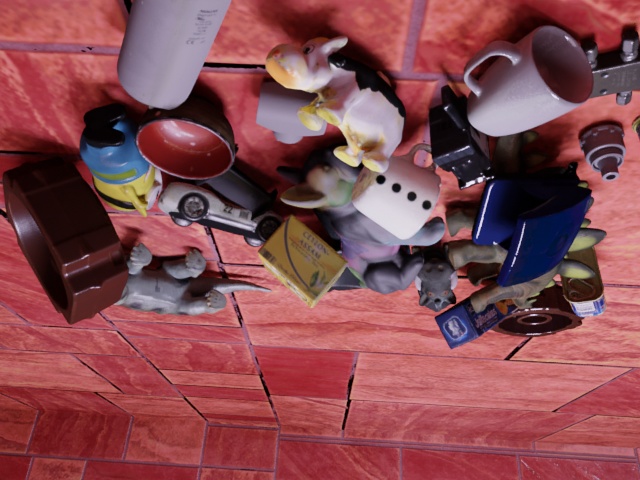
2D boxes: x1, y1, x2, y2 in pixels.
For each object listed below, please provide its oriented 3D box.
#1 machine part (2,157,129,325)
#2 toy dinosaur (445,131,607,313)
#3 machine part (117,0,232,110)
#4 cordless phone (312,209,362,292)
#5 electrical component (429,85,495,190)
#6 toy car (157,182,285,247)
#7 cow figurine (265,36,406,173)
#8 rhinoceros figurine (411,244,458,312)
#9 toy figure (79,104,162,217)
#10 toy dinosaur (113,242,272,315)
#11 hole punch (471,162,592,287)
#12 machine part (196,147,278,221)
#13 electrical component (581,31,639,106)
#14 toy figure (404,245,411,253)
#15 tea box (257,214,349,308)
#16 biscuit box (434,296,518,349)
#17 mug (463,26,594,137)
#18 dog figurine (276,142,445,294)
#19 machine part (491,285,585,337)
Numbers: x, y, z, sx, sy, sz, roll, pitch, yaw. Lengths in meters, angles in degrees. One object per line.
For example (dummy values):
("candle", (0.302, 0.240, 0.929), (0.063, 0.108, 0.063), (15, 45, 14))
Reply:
("machine part", (-0.355, 0.002, 0.753), (0.087, 0.201, 0.201), (-28, 170, -34))
("toy dinosaur", (0.276, -0.016, 0.744), (0.199, 0.105, 0.470), (-15, 142, 18))
("machine part", (-0.129, -0.197, 0.480), (0.079, 0.079, 0.243), (18, 148, -23))
("cordless phone", (-0.002, -0.003, 0.840), (0.147, 0.089, 0.184), (-8, 138, 23))
("electrical component", (0.150, -0.116, 0.596), (0.048, 0.075, 0.119), (-19, 148, 34))
("toy car", (-0.137, -0.035, 0.794), (0.201, 0.056, 0.073), (16, 166, -23))
("cow figurine", (0.025, -0.151, 0.541), (0.068, 0.098, 0.167), (19, 163, 50))
("rhinoceros figurine", (0.187, 0.066, 0.887), (0.073, 0.112, 0.190), (0, 159, 12))
("toy figure", (-0.253, -0.099, 0.674), (0.089, 0.082, 0.180), (22, 159, 6))
("toy dinosaur", (-0.305, 0.083, 0.984), (0.404, 0.131, 0.192), (20, 160, -35))
("hole punch", (0.250, -0.012, 0.622), (0.116, 0.092, 0.142), (-3, 129, -4))
("machine part", (-0.118, -0.081, 0.726), (0.084, 0.039, 0.138), (-24, 133, 33))
("electrical component", (0.291, -0.166, 0.541), (0.063, 0.021, 0.094), (-9, 150, 22))
("toy figure", (0.118, 0.050, 0.913), (0.064, 0.058, 0.154), (-13, 150, -8))
("tea box", (-0.023, 0.034, 0.727), (0.098, 0.068, 0.169), (41, 172, 3))
("biscuit box", (0.275, 0.121, 0.920), (0.063, 0.059, 0.202), (-35, 168, 39))
("mug", (0.188, -0.148, 0.529), (0.109, 0.081, 0.107), (11, 159, -22))
("dog figurine", (0.038, -0.028, 0.719), (0.219, 0.108, 0.191), (16, 123, -17))
("machine part", (0.417, 0.140, 1.050), (0.179, 0.056, 0.179), (3, 152, 1))
